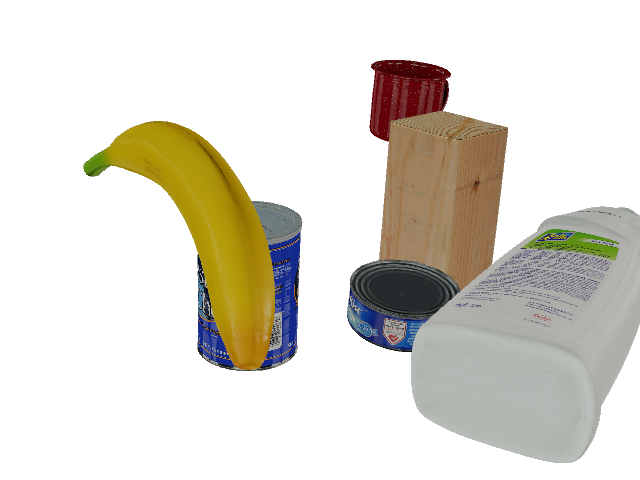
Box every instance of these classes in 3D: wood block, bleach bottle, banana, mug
[{"bbox_3d":[0.125,-0.021,1.113,0.090,0.206,0.090,21,26,39],"label":"wood block"},{"bbox_3d":[0.150,0.034,0.627,0.103,0.068,0.250,12,26,29],"label":"bleach bottle"},{"bbox_3d":[-0.069,-0.014,0.597,0.037,0.070,0.198,8,30,-44],"label":"banana"},{"bbox_3d":[0.110,-0.164,1.259,0.093,0.081,0.117,23,28,38],"label":"mug"}]

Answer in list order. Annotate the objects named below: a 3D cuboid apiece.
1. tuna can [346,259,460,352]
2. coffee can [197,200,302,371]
[{"bbox_3d":[0.063,0.050,0.823,0.086,0.034,0.086,5,28,-3],"label":"tuna can"},{"bbox_3d":[-0.071,0.043,1.056,0.103,0.140,0.103,2,23,-1],"label":"coffee can"}]
